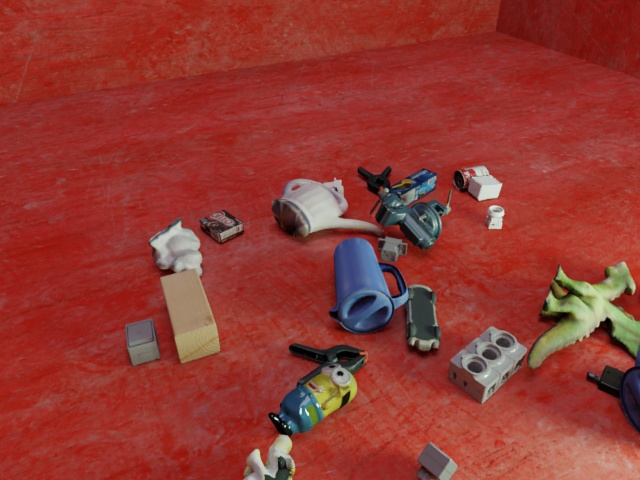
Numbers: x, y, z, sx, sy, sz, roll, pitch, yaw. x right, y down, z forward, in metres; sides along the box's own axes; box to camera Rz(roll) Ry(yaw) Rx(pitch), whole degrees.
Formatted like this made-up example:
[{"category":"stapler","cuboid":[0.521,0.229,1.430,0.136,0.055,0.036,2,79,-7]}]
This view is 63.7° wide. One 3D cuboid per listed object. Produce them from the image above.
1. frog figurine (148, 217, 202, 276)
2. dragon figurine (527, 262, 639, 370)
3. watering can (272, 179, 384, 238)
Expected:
[{"category":"frog figurine","cuboid":[-0.374,0.040,1.395,0.160,0.120,0.139,47,38,3]},{"category":"dragon figurine","cuboid":[0.624,0.185,1.162,0.244,0.119,0.418,24,50,18]},{"category":"watering can","cuboid":[0.005,-0.077,1.533,0.352,0.101,0.227,36,48,29]}]
